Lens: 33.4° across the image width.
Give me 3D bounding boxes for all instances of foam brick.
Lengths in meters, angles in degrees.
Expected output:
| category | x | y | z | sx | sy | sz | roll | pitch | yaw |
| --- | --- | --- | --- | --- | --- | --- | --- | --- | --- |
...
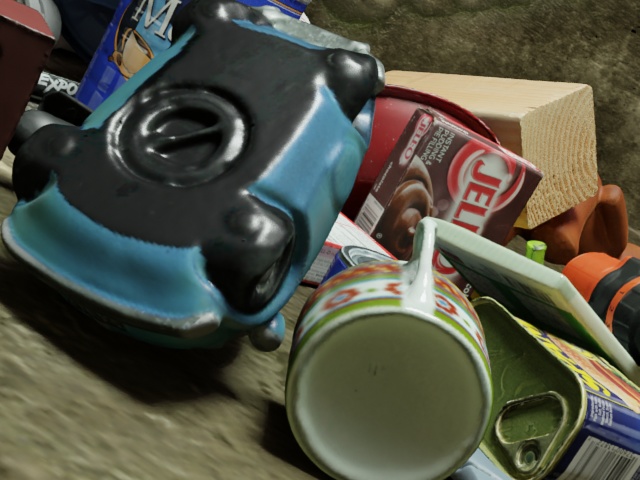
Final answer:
| category | x | y | z | sx | sy | sz | roll | pitch | yaw |
| --- | --- | --- | --- | --- | --- | --- | --- | --- | --- |
| foam brick | -0.156 | -0.069 | 0.459 | 0.052 | 0.078 | 0.051 | 20 | 17 | -30 |

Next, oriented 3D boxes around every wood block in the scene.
| category | x | y | z | sx | sy | sz | roll | pitch | yaw |
| --- | --- | --- | --- | --- | --- | --- | --- | --- | --- |
| wood block | 0.109 | -0.079 | 0.860 | 0.090 | 0.090 | 0.206 | -25 | 26 | -36 |

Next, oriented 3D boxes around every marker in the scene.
| category | x | y | z | sx | sy | sz | roll | pitch | yaw |
| --- | --- | --- | --- | --- | --- | --- | --- | --- | --- |
| marker | -0.172 | -0.096 | 0.673 | 0.020 | 0.020 | 0.120 | 37 | 14 | 34 |

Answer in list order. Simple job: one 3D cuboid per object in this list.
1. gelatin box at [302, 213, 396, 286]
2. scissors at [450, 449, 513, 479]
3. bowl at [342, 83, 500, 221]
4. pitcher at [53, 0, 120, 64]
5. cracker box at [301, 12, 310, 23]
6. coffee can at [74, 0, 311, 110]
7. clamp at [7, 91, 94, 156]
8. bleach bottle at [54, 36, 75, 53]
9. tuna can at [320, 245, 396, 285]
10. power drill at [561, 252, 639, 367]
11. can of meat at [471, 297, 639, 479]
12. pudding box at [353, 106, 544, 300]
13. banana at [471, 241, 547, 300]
| category | x | y | z | sx | sy | sz | roll | pitch | yaw |
| --- | --- | --- | --- | --- | --- | --- | --- | --- | --- |
| gelatin box | -0.004 | 0.001 | 0.633 | 0.089 | 0.030 | 0.073 | 15 | 20 | -49 |
| scissors | 0.074 | 0.098 | 0.445 | 0.096 | 0.016 | 0.202 | 26 | 12 | -24 |
| bowl | 0.045 | -0.043 | 0.754 | 0.162 | 0.055 | 0.162 | 10 | -25 | 4 |
| pitcher | -0.097 | -0.233 | 0.808 | 0.145 | 0.149 | 0.242 | 6 | 33 | 26 |
| cracker box | -0.056 | -0.177 | 0.976 | 0.214 | 0.072 | 0.164 | 58 | 20 | 15 |
| coffee can | -0.081 | -0.112 | 0.653 | 0.102 | 0.140 | 0.103 | 28 | 12 | -7 |
| clamp | -0.080 | -0.025 | 0.541 | 0.171 | 0.039 | 0.120 | 28 | 13 | -4 |
| bleach bottle | -0.159 | -0.179 | 0.949 | 0.103 | 0.068 | 0.250 | 42 | 14 | 32 |
| tuna can | 0.040 | 0.037 | 0.574 | 0.086 | 0.034 | 0.086 | 27 | 13 | -7 |
| power drill | 0.234 | 0.087 | 0.626 | 0.187 | 0.057 | 0.184 | 43 | 4 | -12 |
| can of meat | 0.114 | 0.081 | 0.511 | 0.083 | 0.057 | 0.102 | 24 | 13 | -32 |
| pudding box | 0.077 | -0.018 | 0.692 | 0.090 | 0.113 | 0.039 | 23 | 17 | -24 |
| banana | 0.131 | 0.026 | 0.753 | 0.037 | 0.069 | 0.198 | 3 | 5 | -8 |
